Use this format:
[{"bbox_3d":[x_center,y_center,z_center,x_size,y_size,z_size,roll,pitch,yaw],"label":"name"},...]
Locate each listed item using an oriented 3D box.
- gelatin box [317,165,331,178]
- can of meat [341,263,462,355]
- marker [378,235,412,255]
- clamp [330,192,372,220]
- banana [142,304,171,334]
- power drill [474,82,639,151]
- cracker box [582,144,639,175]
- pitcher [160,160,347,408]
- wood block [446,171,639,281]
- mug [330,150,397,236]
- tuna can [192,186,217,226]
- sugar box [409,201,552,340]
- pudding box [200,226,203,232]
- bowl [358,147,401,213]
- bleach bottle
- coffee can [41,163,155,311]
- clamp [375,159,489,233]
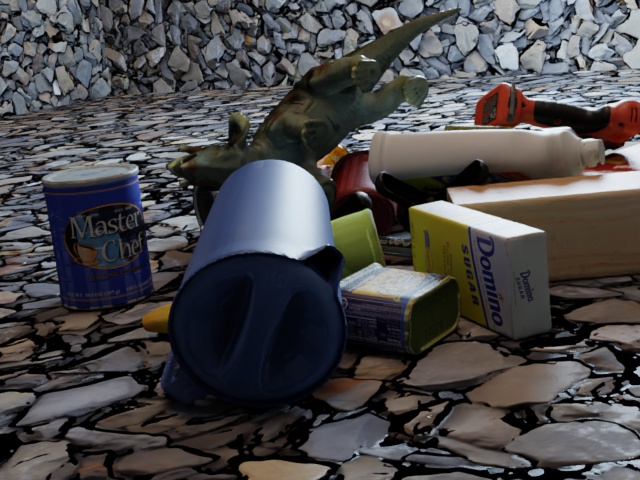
[{"bbox_3d":[-0.023,-0.051,1.367,0.073,0.089,0.030,1,13,27],"label":"gelatin box"},{"bbox_3d":[0.066,0.060,0.937,0.084,0.057,0.101,6,18,33],"label":"can of meat"},{"bbox_3d":[0.097,0.008,1.224,0.121,0.020,0.020,7,18,43],"label":"marker"},{"bbox_3d":[-0.008,0.001,1.171,0.164,0.036,0.210,-24,-9,7],"label":"clamp"},{"bbox_3d":[-0.073,0.073,0.983,0.198,0.037,0.069,4,16,35],"label":"banana"},{"bbox_3d":[0.296,-0.150,1.361,0.187,0.057,0.184,6,-9,-10],"label":"power drill"},{"bbox_3d":[0.395,-0.065,1.289,0.213,0.072,0.164,-18,17,-41],"label":"cracker box"},{"bbox_3d":[-0.054,0.028,0.894,0.149,0.145,0.243,-1,24,1],"label":"pitcher"},{"bbox_3d":[0.239,-0.012,1.095,0.206,0.090,0.091,-5,14,3],"label":"wood block"},{"bbox_3d":[0.047,-0.043,1.311,0.117,0.093,0.081,-42,21,32],"label":"mug"},{"bbox_3d":[-0.135,-0.044,1.396,0.033,0.086,0.086,-15,16,-27],"label":"tuna can"},{"bbox_3d":[0.142,0.024,0.980,0.048,0.093,0.176,-11,14,-19],"label":"sugar box"},{"bbox_3d":[-0.087,0.002,1.285,0.113,0.039,0.090,-9,15,-6],"label":"pudding box"},{"bbox_3d":[0.116,-0.077,1.452,0.162,0.055,0.162,4,23,-2],"label":"bowl"},{"bbox_3d":[0.187,-0.090,1.192,0.251,0.068,0.102,-4,-21,28],"label":"bleach bottle"},{"bbox_3d":[-0.239,-0.005,1.156,0.103,0.140,0.103,-5,13,1],"label":"coffee can"},{"bbox_3d":[0.117,-0.040,1.191,0.120,0.039,0.171,2,-26,-1],"label":"clamp"}]
